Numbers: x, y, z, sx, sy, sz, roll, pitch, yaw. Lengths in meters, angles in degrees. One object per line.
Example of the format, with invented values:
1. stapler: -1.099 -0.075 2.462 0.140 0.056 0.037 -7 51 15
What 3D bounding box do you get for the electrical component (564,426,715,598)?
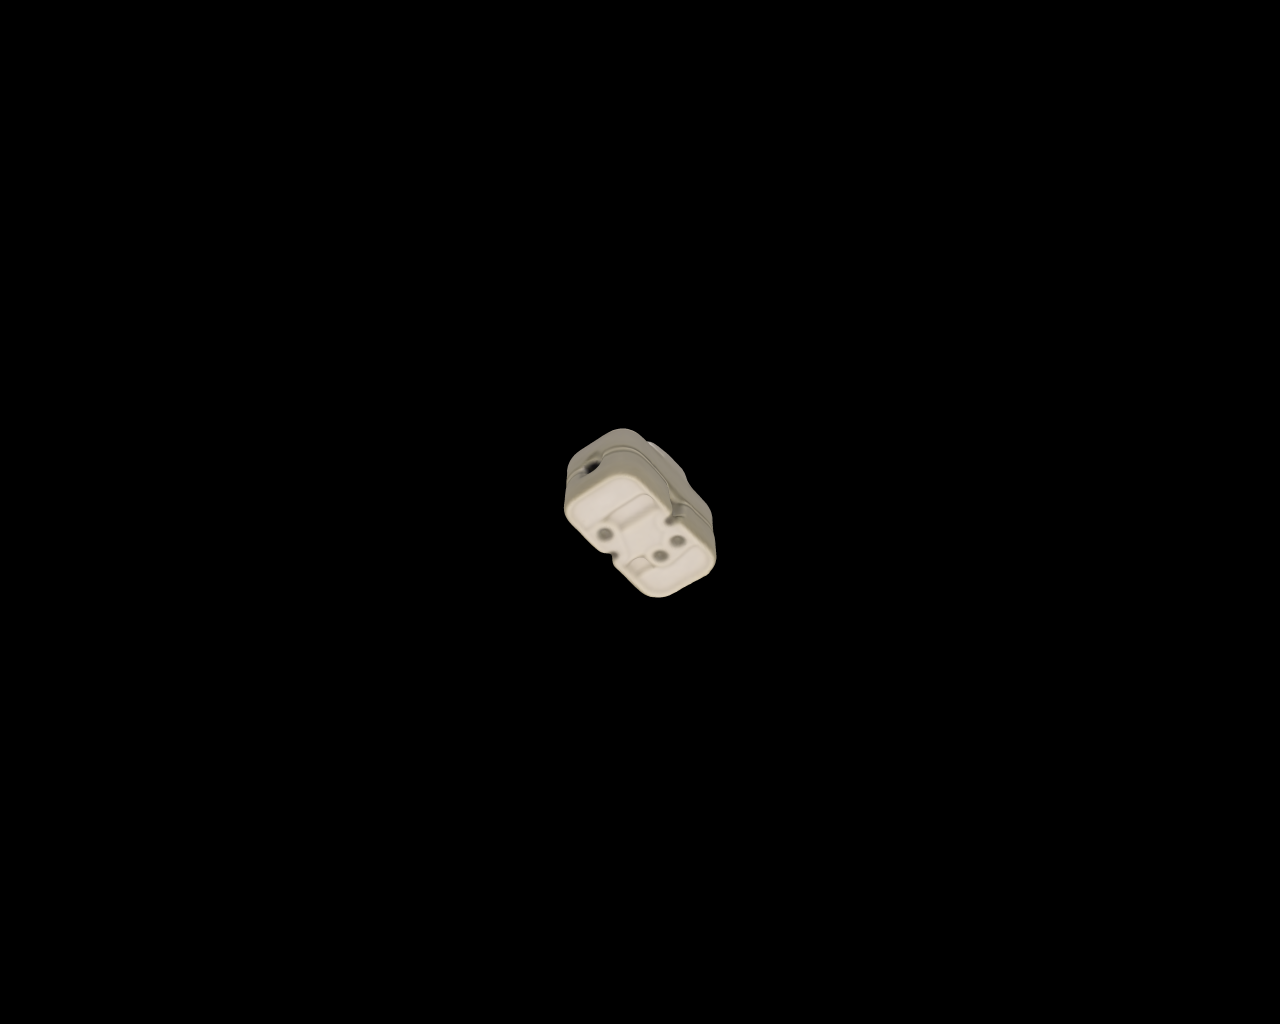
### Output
1. electrical component: 0.001 -0.003 0.650 0.053 0.095 0.059 -32 32 22
